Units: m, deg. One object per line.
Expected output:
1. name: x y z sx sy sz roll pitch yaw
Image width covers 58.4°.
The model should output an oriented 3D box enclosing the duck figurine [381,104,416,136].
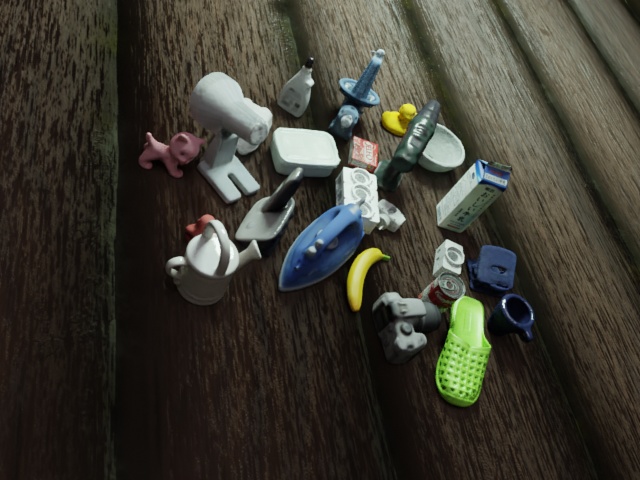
1. duck figurine: 0.234 -0.353 1.634 0.105 0.086 0.077 12 53 -18

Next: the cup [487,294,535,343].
1. cup: 0.445 0.198 1.342 0.092 0.095 0.117 -6 60 -29

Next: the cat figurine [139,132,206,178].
1. cat figurine: -0.316 -0.199 1.236 0.128 0.117 0.067 14 52 -17

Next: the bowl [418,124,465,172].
1. bowl: 0.316 -0.248 1.607 0.168 0.074 0.167 13 53 -17

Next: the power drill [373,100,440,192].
1. power drill: 0.220 -0.229 1.459 0.075 0.208 0.230 30 49 -3

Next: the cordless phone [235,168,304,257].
1. cordless phone: -0.098 -0.066 1.204 0.094 0.185 0.148 28 50 -5

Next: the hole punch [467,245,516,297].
1. hole punch: 0.433 0.078 1.423 0.109 0.091 0.101 14 52 -17

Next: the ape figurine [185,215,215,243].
1. ape figurine: -0.233 -0.017 1.164 0.078 0.092 0.076 20 51 -12

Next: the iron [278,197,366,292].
1. iron: 0.011 0.004 1.236 0.118 0.141 0.259 41 50 6

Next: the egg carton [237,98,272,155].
1. egg carton: -0.180 -0.277 1.389 0.107 0.069 0.150 27 50 -6

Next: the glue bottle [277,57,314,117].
1. glue bottle: -0.050 -0.399 1.471 0.078 0.173 0.037 35 49 1

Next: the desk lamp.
1. desk lamp: -0.196 -0.226 1.251 0.118 0.213 0.203 -31 74 -38

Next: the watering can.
1. watering can: -0.198 0.033 1.079 0.173 0.194 0.101 -31 74 -38

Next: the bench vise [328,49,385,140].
1. bench vise: 0.113 -0.378 1.505 0.122 0.219 0.207 12 53 -18

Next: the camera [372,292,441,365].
1. camera: 0.200 0.180 1.231 0.137 0.100 0.143 1 57 -25
